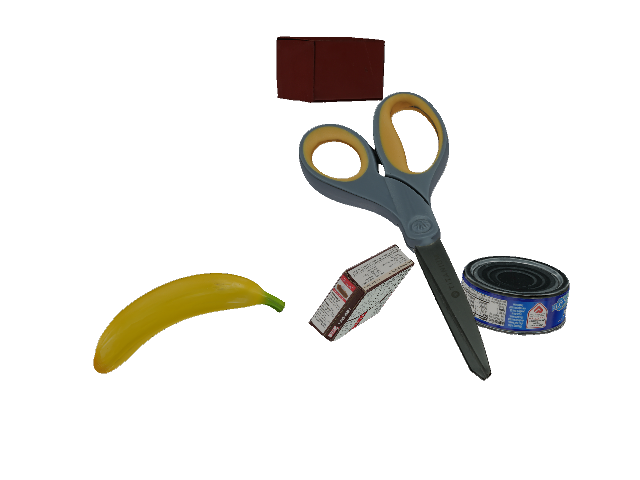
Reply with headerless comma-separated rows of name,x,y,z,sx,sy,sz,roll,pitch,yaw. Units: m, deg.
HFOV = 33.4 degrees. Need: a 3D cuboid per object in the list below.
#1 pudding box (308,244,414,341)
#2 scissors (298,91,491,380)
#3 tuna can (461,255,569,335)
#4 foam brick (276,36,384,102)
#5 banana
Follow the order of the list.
pudding box,0.048,0.060,1.224,0.039,0.090,0.113,42,35,14
scissors,0.035,-0.008,0.579,0.096,0.201,0.016,-5,-41,6
tuna can,0.154,0.042,0.850,0.086,0.034,0.086,3,20,-1
foam brick,0.009,-0.143,0.891,0.078,0.051,0.053,-8,16,-37
banana,-0.135,0.071,0.984,0.198,0.069,0.037,-19,24,14
